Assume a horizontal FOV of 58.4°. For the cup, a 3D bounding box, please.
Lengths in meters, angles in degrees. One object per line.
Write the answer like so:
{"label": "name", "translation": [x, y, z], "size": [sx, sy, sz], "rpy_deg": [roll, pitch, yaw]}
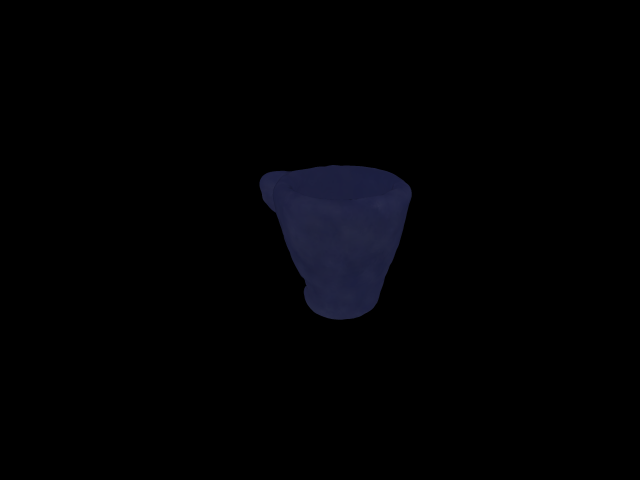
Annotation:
{"label": "cup", "translation": [0.004, 0.001, 0.400], "size": [0.117, 0.095, 0.092], "rpy_deg": [16, 27, 34]}
